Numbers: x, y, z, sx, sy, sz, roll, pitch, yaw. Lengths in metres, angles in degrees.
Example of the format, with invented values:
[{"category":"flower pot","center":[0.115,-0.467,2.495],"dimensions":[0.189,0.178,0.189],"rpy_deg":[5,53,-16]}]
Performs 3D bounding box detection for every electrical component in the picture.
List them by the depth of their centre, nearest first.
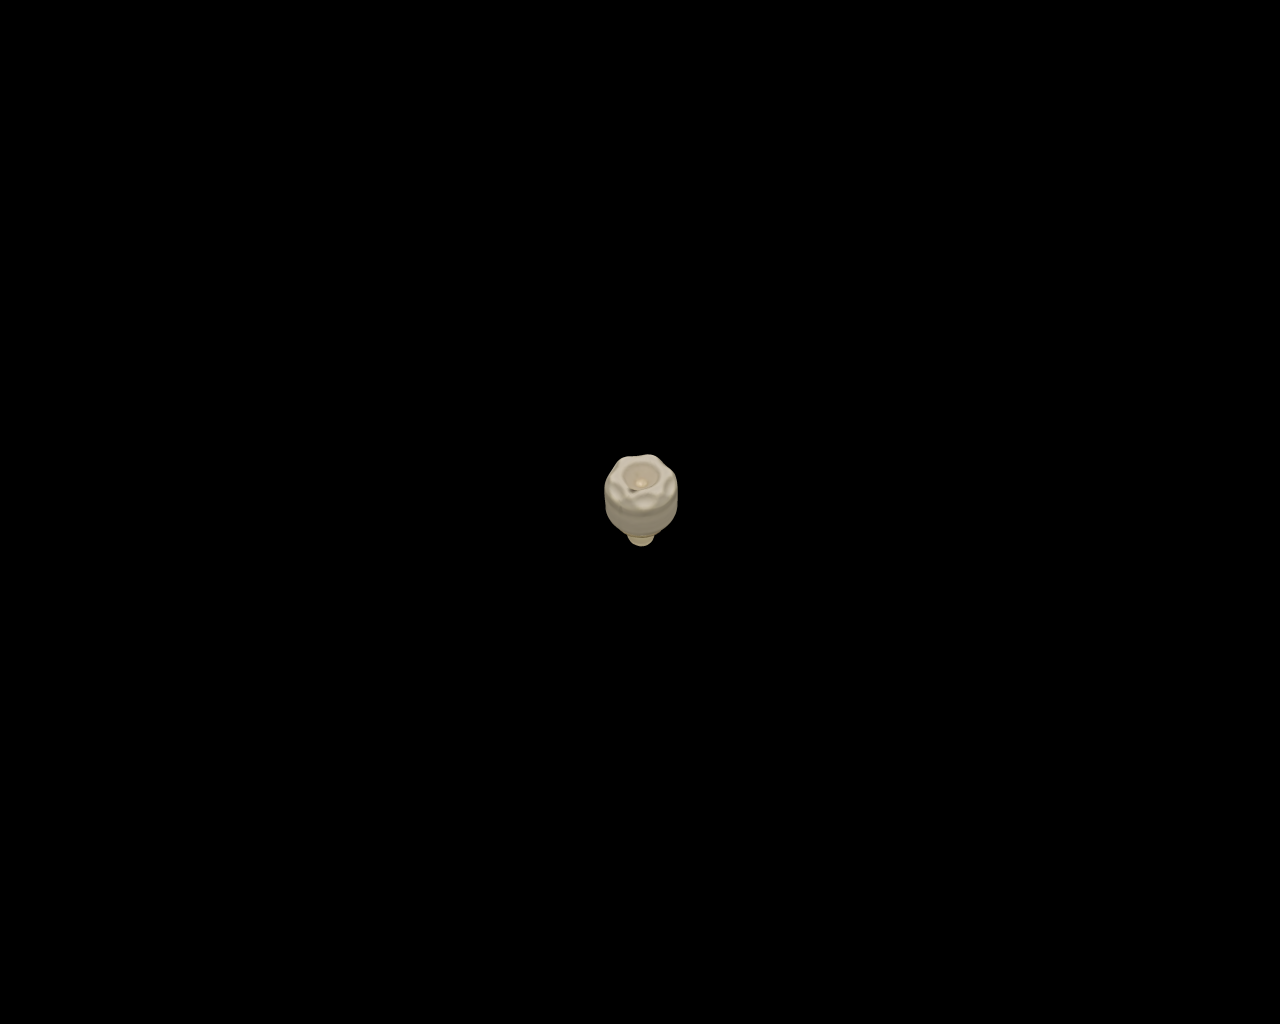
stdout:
[{"category":"electrical component","center":[0.001,-0.003,0.650],"dimensions":[0.043,0.043,0.062],"rpy_deg":[0,-41,0]}]
